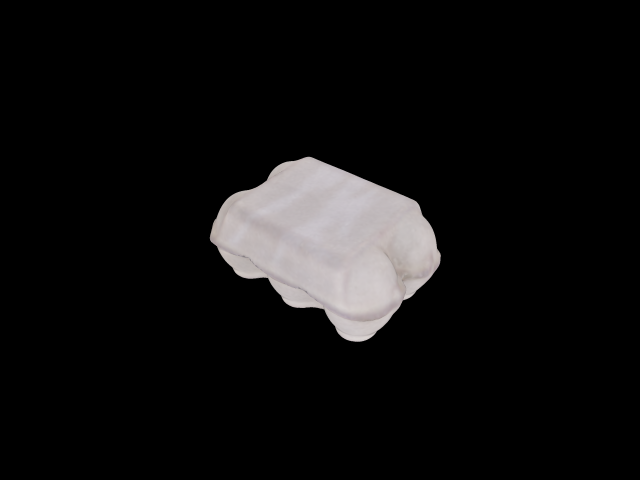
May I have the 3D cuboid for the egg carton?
[{"bbox_3d":[0.004,0.001,0.400,0.149,0.069,0.107,26,45,28],"label":"egg carton"}]
